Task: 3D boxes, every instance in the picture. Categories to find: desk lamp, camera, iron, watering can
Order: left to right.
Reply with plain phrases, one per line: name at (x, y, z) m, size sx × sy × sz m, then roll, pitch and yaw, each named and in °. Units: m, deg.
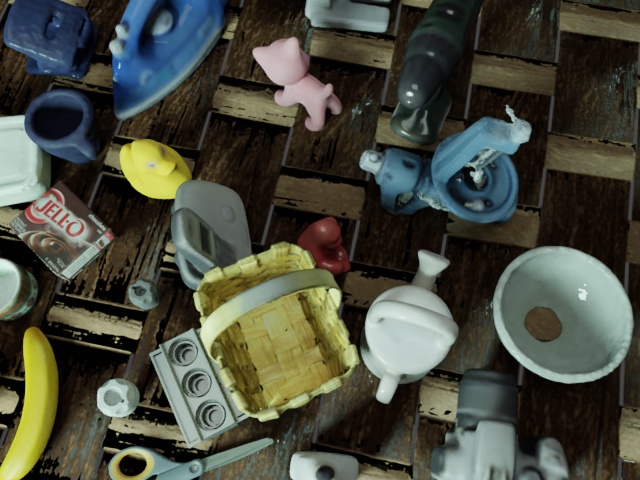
iron at (-0.239, -0.308, 0.825) m, size 0.118 × 0.141 × 0.258 m, roll 25°, pitch 72°, yaw 9°
desk lamp at (0.011, -0.419, 0.825) m, size 0.203 × 0.213 × 0.118 m, roll 6°, pitch 70°, yaw 3°
watering can at (0.100, 0.095, 0.650) m, size 0.101 × 0.194 × 0.173 m, roll -1°, pitch 70°, yaw 1°
camera at (0.208, 0.222, 0.654) m, size 0.143 × 0.101 × 0.137 m, roll 9°, pitch 71°, yaw 4°

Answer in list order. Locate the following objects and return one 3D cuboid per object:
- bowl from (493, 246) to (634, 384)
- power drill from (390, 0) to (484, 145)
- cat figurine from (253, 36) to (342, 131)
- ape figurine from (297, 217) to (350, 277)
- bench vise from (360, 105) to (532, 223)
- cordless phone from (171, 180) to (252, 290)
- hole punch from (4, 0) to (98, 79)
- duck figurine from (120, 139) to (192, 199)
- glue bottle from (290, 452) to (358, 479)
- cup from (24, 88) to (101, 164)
bowl at (0.290, 0.096, 0.712) m, size 0.167 × 0.075 × 0.167 m, roll 0°, pitch 70°, yaw 0°
power drill at (0.147, -0.219, 0.755) m, size 0.075 × 0.208 × 0.230 m, roll 21°, pitch 72°, yaw 8°
cat figurine at (-0.030, -0.232, 0.809) m, size 0.127 × 0.118 × 0.067 m, roll 37°, pitch 75°, yaw 13°
ape figurine at (0.007, 0.003, 0.739) m, size 0.076 × 0.092 × 0.078 m, roll 14°, pitch 71°, yaw 6°
bench vise at (0.158, -0.081, 0.700) m, size 0.207 × 0.220 × 0.121 m, roll -6°, pitch 70°, yaw -2°
cordless phone at (-0.141, -0.020, 0.698) m, size 0.094 × 0.185 × 0.147 m, roll -12°, pitch 70°, yaw -3°
hole punch at (-0.397, -0.309, 0.853) m, size 0.101 × 0.091 × 0.109 m, roll 6°, pitch 70°, yaw 3°
duck figurine at (-0.232, -0.108, 0.783) m, size 0.104 × 0.086 × 0.077 m, roll 28°, pitch 73°, yaw 10°
glue bottle at (0.004, 0.246, 0.608) m, size 0.078 × 0.173 × 0.037 m, roll 5°, pitch 70°, yaw 3°
cup at (-0.334, -0.139, 0.790) m, size 0.117 × 0.095 × 0.092 m, roll 43°, pitch 76°, yaw 14°
